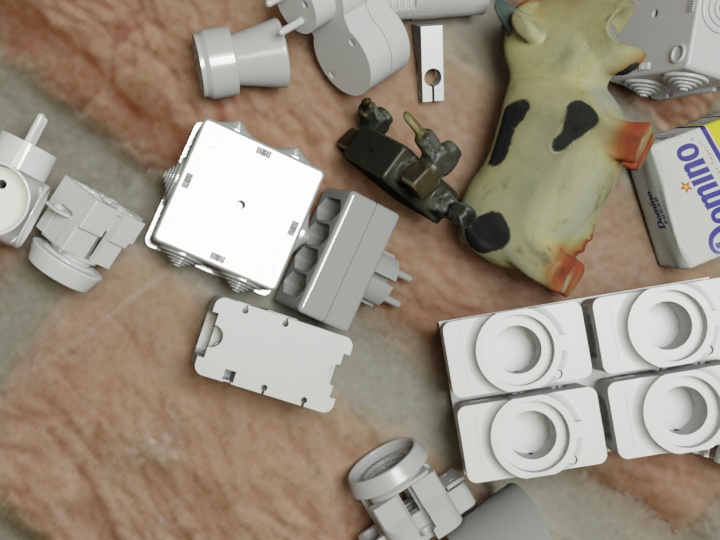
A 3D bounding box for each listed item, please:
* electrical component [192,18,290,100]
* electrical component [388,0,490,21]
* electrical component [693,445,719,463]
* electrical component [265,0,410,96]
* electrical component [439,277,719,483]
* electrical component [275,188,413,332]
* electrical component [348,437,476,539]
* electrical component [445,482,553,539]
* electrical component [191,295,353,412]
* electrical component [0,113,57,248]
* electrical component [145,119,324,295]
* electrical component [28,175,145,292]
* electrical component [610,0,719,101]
[{"bbox_3d":[-0.076,-0.134,0.686,0.055,0.045,0.045,-11,93,-11],"label":"electrical component"},{"bbox_3d":[0.041,-0.187,0.709,0.081,0.043,0.043,-7,92,-12],"label":"electrical component"},{"bbox_3d":[0.290,0.116,0.763,0.089,0.050,0.055,15,89,-11],"label":"electrical component"},{"bbox_3d":[-0.027,-0.171,0.669,0.074,0.052,0.138,-37,116,-28],"label":"electrical component"},{"bbox_3d":[0.153,0.071,0.704,0.186,0.060,0.105,-10,87,1],"label":"electrical component"},{"bbox_3d":[0.000,0.000,0.704,0.076,0.047,0.083,26,86,-24],"label":"electrical component"},{"bbox_3d":[0.028,0.148,0.707,0.078,0.058,0.057,-32,100,-9],"label":"electrical component"},{"bbox_3d":[0.098,0.197,0.702,0.064,0.099,0.099,-29,97,-4],"label":"electrical component"},{"bbox_3d":[-0.058,0.052,0.687,0.089,0.056,0.050,19,87,-11],"label":"electrical component"},{"bbox_3d":[-0.207,-0.057,0.644,0.044,0.077,0.079,27,86,-11],"label":"electrical component"},{"bbox_3d":[-0.079,-0.040,0.686,0.100,0.048,0.099,24,84,-12],"label":"electrical component"},{"bbox_3d":[-0.172,-0.020,0.664,0.048,0.066,0.055,35,92,35],"label":"electrical component"},{"bbox_3d":[0.215,-0.165,0.719,0.048,0.100,0.099,11,89,-24],"label":"electrical component"}]
